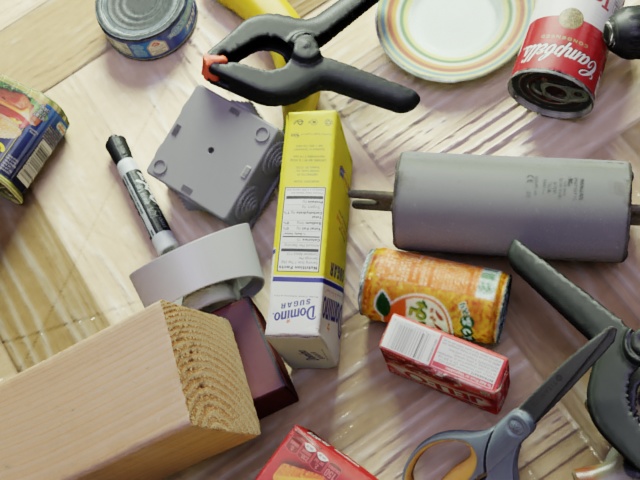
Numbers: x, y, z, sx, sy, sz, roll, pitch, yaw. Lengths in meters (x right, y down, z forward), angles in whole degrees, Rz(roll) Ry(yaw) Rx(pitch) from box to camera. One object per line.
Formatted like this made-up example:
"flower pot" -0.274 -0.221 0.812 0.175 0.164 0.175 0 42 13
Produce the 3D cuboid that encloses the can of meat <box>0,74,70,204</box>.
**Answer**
"can of meat" -0.275 -0.091 0.906 0.102 0.057 0.084 25 73 18

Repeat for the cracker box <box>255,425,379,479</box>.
"cracker box" -0.010 0.257 0.713 0.164 0.072 0.213 33 79 21

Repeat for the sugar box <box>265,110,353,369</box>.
"sugar box" -0.005 0.001 0.799 0.048 0.093 0.176 -2 70 10

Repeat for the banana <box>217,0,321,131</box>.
"banana" -0.045 -0.170 0.903 0.069 0.037 0.198 -24 67 1

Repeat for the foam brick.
"foam brick" -0.056 0.092 0.796 0.051 0.053 0.078 -25 66 0

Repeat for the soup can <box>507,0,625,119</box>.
"soup can" 0.194 -0.155 0.836 0.068 0.068 0.102 16 72 16

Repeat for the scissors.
"scissors" 0.137 0.141 0.702 0.202 0.016 0.096 -36 82 36

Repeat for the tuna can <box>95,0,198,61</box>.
"tuna can" -0.153 -0.203 0.938 0.086 0.033 0.086 -4 69 9

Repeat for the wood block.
"wood block" -0.157 0.130 0.748 0.206 0.090 0.091 -27 66 20

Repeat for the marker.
"marker" -0.148 -0.039 0.882 0.020 0.020 0.121 -29 67 -2

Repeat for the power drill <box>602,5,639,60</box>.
"power drill" 0.312 -0.099 0.781 0.184 0.057 0.187 -6 70 -6

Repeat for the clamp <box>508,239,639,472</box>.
"clamp" 0.220 0.062 0.678 0.165 0.036 0.210 -24 57 20

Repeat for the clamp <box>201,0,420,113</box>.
"clamp" -0.005 -0.139 0.846 0.171 0.039 0.120 -18 66 -12

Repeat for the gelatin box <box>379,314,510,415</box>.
"gelatin box" 0.090 0.090 0.758 0.089 0.073 0.030 21 75 17
